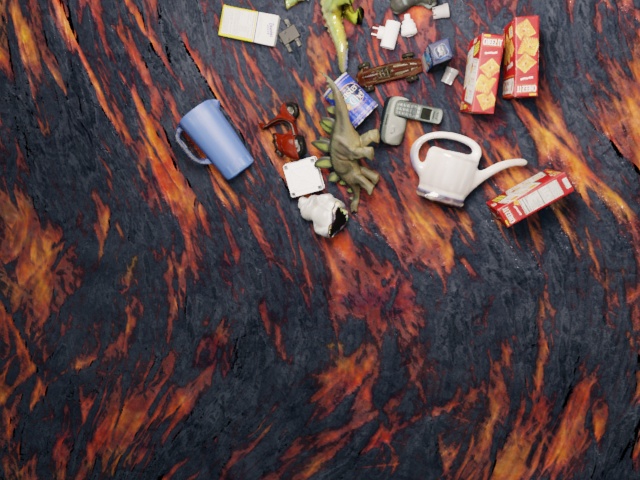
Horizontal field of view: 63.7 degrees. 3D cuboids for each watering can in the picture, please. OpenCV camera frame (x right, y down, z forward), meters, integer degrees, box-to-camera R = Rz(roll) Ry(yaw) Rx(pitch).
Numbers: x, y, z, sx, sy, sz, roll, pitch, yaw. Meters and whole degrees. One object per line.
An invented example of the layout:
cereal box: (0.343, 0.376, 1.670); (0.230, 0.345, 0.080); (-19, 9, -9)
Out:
watering can: (0.437, -0.202, 1.580); (0.348, 0.105, 0.222); (17, 103, 3)

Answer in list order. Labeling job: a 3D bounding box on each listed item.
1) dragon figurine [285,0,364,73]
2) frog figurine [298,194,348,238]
dragon figurine: (0.005, -0.725, 1.546); (0.243, 0.123, 0.407); (15, 101, 20)
frog figurine: (0.005, -0.084, 1.665); (0.160, 0.124, 0.135); (20, 117, 38)
